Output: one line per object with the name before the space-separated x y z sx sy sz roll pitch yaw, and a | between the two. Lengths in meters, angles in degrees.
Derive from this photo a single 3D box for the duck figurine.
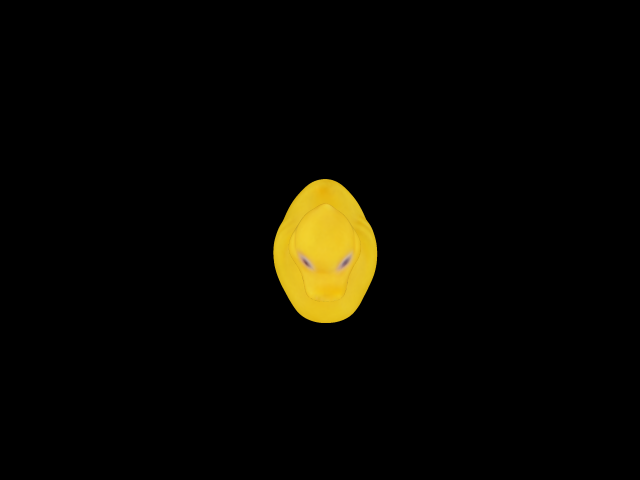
duck figurine | 0.004 0.001 0.400 0.077 0.086 0.104 0 74 0
